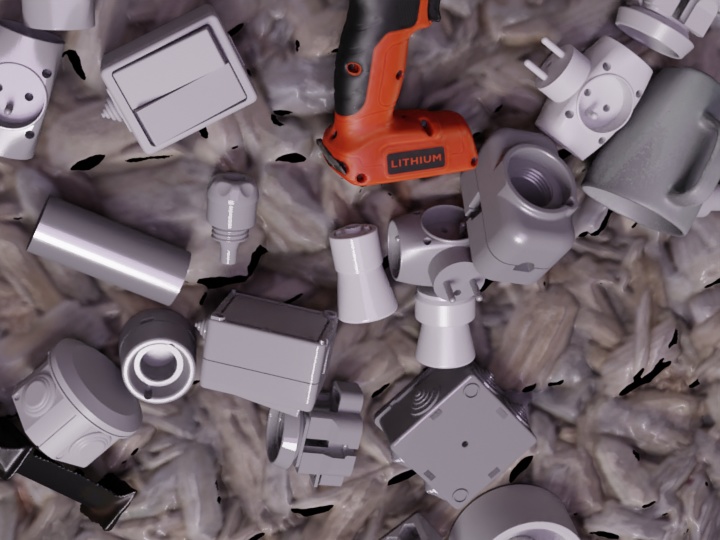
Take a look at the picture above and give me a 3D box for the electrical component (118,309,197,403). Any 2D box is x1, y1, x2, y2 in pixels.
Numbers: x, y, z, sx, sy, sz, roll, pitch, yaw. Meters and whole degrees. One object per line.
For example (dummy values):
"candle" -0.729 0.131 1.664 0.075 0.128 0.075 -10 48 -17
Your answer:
"electrical component" -0.141 0.061 0.751 0.055 0.047 0.055 -4 111 -11

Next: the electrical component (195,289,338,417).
"electrical component" -0.070 0.057 0.748 0.096 0.061 0.061 13 108 4

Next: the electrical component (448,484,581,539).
"electrical component" 0.131 0.235 0.868 0.108 0.060 0.108 -4 111 -11

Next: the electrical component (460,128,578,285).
"electrical component" 0.108 -0.046 0.730 0.054 0.095 0.059 7 148 -20

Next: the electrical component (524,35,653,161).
"electrical component" 0.149 -0.129 0.744 0.079 0.044 0.077 34 100 -21

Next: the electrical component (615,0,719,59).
"electrical component" 0.211 -0.181 0.732 0.078 0.058 0.057 26 100 -20

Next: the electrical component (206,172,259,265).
"electrical component" -0.088 -0.034 0.735 0.035 0.035 0.061 2 112 -13

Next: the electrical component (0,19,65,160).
"electrical component" -0.232 -0.117 0.666 0.079 0.044 0.077 16 106 -17

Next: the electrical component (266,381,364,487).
"electrical component" -0.035 0.119 0.791 0.057 0.058 0.078 8 108 -18

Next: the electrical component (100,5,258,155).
"electrical component" -0.121 -0.118 0.681 0.096 0.061 0.061 -27 113 -1

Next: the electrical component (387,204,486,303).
"electrical component" 0.065 -0.005 0.754 0.077 0.079 0.044 -4 132 -11

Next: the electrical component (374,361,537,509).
"electrical component" 0.074 0.122 0.820 0.100 0.048 0.099 -42 113 6

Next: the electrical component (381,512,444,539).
"electrical component" 0.041 0.254 0.863 0.083 0.047 0.075 -38 113 3

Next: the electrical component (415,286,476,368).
"electrical component" 0.062 0.038 0.788 0.045 0.045 0.055 -6 111 -10

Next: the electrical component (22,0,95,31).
"electrical component" -0.166 -0.187 0.655 0.079 0.043 0.077 -1 111 -12

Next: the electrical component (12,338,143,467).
"electrical component" -0.192 0.091 0.735 0.051 0.080 0.080 -40 113 10

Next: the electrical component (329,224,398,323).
"electrical component" 0.000 0.000 0.763 0.044 0.044 0.065 -13 108 -7
